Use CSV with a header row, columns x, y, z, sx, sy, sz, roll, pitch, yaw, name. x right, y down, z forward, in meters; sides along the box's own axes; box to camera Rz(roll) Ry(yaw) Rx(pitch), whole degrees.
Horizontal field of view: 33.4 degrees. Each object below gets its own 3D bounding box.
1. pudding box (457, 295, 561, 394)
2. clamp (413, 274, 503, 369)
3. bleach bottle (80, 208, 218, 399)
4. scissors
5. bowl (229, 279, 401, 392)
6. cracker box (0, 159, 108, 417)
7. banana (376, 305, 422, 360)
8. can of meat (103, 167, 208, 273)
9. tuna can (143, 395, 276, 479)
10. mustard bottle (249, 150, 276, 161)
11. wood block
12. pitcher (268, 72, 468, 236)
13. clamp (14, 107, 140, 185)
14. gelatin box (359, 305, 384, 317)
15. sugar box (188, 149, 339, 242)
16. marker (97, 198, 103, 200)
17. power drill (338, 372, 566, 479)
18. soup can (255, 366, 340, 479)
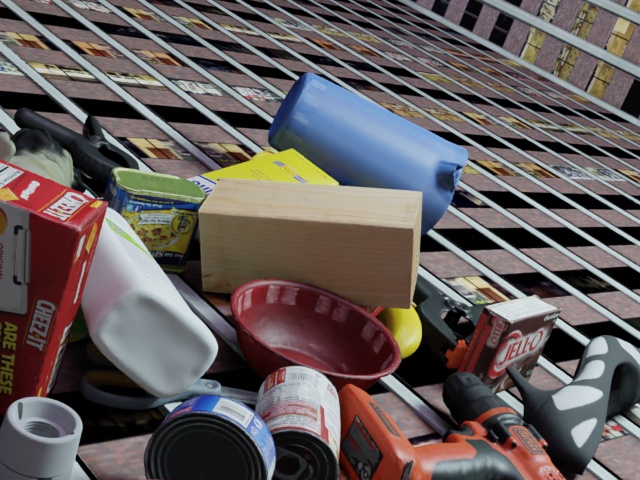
x,y,z,sx,sy,sz,roll,pitch,yaw,name
0.189,0.106,1.077,0.039,0.090,0.113,33,23,29,pudding box
0.154,0.087,1.168,0.164,0.036,0.210,19,19,-10,clamp
-0.165,0.032,0.903,0.102,0.068,0.251,46,1,-29,bleach bottle
-0.107,0.113,0.883,0.201,0.016,0.096,6,25,-35,scissors
-0.012,0.098,0.954,0.162,0.055,0.162,18,21,-7,bowl
-0.276,0.013,0.759,0.213,0.164,0.072,21,23,1,cracker box
0.063,0.072,1.117,0.069,0.037,0.198,13,22,-20,banana
-0.169,-0.019,1.055,0.101,0.084,0.057,7,25,-32,can of meat
-0.074,0.150,0.726,0.086,0.086,0.033,23,19,4,tuna can
0.000,-0.047,1.323,0.192,0.058,0.096,26,16,12,mustard bottle
-0.007,0.001,1.052,0.206,0.091,0.090,4,27,10,wood block
0.056,-0.112,1.391,0.242,0.149,0.145,28,27,-12,pitcher
-0.273,-0.106,1.232,0.120,0.039,0.172,-1,30,-44,clamp
0.026,0.050,1.094,0.089,0.030,0.073,17,36,29,gelatin box
-0.076,-0.048,1.205,0.175,0.048,0.093,-18,41,-37,sugar box
-0.226,-0.036,1.135,0.020,0.020,0.120,35,25,32,marker
0.102,0.166,0.893,0.187,0.057,0.185,9,24,-29,power drill
-0.019,0.147,0.809,0.068,0.068,0.102,19,21,-6,soup can
